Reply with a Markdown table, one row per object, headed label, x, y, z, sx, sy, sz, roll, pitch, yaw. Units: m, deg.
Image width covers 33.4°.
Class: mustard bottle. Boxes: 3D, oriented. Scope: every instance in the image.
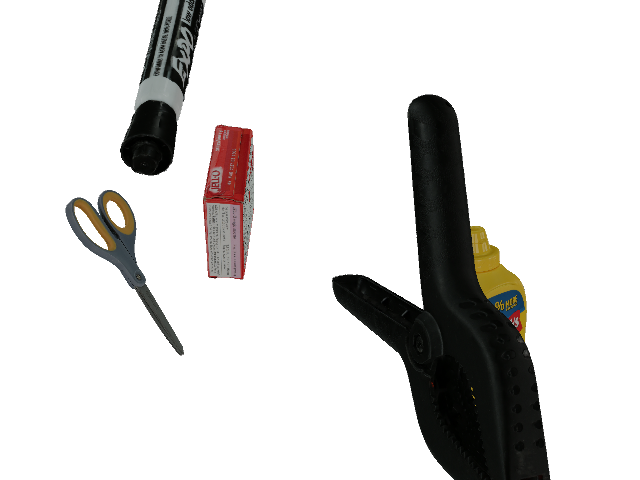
| label | x | y | z | sx | sy | sz | roll | pitch | yaw |
| --- | --- | --- | --- | --- | --- | --- | --- | --- | --- |
| mustard bottle | 0.143 | 0.080 | 0.949 | 0.096 | 0.191 | 0.058 | -17 | 21 | -30 |

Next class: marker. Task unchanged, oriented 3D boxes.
| label | x | y | z | sx | sy | sz | roll | pitch | yaw |
| --- | --- | --- | --- | --- | --- | --- | --- | --- | --- |
| marker | -0.059 | -0.067 | 0.415 | 0.020 | 0.020 | 0.121 | 0 | 43 | 2 |

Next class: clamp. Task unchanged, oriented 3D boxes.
| label | x | y | z | sx | sy | sz | roll | pitch | yaw |
| --- | --- | --- | --- | --- | --- | --- | --- | --- | --- |
| clamp | 0.066 | 0.041 | 0.543 | 0.036 | 0.165 | 0.210 | -6 | 46 | -22 |

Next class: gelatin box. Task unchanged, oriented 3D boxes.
| label | x | y | z | sx | sy | sz | roll | pitch | yaw |
| --- | --- | --- | --- | --- | --- | --- | --- | --- | --- |
| gelatin box | -0.066 | -0.027 | 0.774 | 0.030 | 0.073 | 0.089 | 4 | -40 | 1 |

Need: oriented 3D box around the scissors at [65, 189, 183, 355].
| label | x | y | z | sx | sy | sz | roll | pitch | yaw |
| --- | --- | --- | --- | --- | --- | --- | --- | --- | --- |
| scissors | -0.199 | 0.025 | 1.164 | 0.016 | 0.201 | 0.096 | -28 | 21 | 33 |
